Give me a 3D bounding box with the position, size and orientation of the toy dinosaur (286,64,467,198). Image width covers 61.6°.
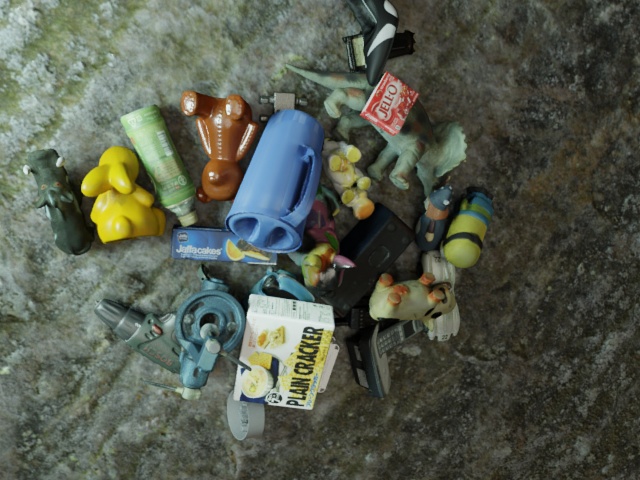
[{"bbox_3d":[0.135,-0.234,1.032,0.192,0.131,0.404,-45,104,-14],"label":"toy dinosaur"}]

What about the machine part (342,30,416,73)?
[{"bbox_3d":[0.116,-0.368,1.034,0.139,0.039,0.084,-16,97,-7],"label":"machine part"}]

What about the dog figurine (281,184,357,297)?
[{"bbox_3d":[-0.002,-0.003,0.993,0.108,0.219,0.191,5,102,-18],"label":"dog figurine"}]

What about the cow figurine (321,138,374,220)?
[{"bbox_3d":[0.049,-0.118,1.054,0.068,0.098,0.167,-31,127,-10],"label":"cow figurine"}]

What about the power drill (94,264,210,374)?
[{"bbox_3d":[-0.281,0.142,1.032,0.207,0.086,0.231,-42,109,-5],"label":"power drill"}]

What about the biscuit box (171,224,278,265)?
[{"bbox_3d":[-0.182,0.009,1.033,0.203,0.063,0.059,3,100,-14],"label":"biscuit box"}]

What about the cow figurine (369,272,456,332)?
[{"bbox_3d":[0.185,0.125,1.055,0.195,0.085,0.127,0,141,-27],"label":"cow figurine"}]

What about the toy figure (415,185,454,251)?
[{"bbox_3d":[0.232,-0.046,1.094,0.058,0.064,0.154,-4,130,-14],"label":"toy figure"}]

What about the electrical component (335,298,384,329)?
[{"bbox_3d":[0.070,0.151,1.120,0.119,0.075,0.047,0,103,-10],"label":"electrical component"}]

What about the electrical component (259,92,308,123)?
[{"bbox_3d":[-0.069,-0.249,1.024,0.094,0.021,0.063,-2,103,-14],"label":"electrical component"}]

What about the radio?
[{"bbox_3d":[0.080,0.038,1.065,0.073,0.131,0.229,40,91,-17],"label":"radio"}]

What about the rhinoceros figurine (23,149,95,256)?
[{"bbox_3d":[-0.452,-0.064,0.930,0.073,0.112,0.190,-12,113,-8],"label":"rhinoceros figurine"}]

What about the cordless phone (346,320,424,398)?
[{"bbox_3d":[0.159,0.239,1.164,0.184,0.089,0.146,-22,106,-27],"label":"cordless phone"}]

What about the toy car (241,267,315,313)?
[{"bbox_3d":[-0.089,0.116,1.057,0.109,0.103,0.161,39,113,-21],"label":"toy car"}]

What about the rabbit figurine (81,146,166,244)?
[{"bbox_3d":[-0.355,-0.083,0.941,0.122,0.162,0.173,-5,86,0],"label":"rabbit figurine"}]

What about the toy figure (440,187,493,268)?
[{"bbox_3d":[0.307,-0.028,1.108,0.082,0.089,0.180,26,74,6],"label":"toy figure"}]

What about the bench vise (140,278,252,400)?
[{"bbox_3d":[-0.198,0.179,0.911,0.129,0.241,0.223,27,84,-16],"label":"bench vise"}]

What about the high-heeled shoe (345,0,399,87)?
[{"bbox_3d":[0.064,-0.406,0.966,0.145,0.086,0.248,12,80,-7],"label":"high-heeled shoe"}]

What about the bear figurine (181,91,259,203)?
[{"bbox_3d":[-0.182,-0.157,0.967,0.120,0.132,0.195,11,96,10],"label":"bear figurine"}]

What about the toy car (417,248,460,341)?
[{"bbox_3d":[0.256,0.119,1.155,0.073,0.056,0.201,-8,95,-12],"label":"toy car"}]
